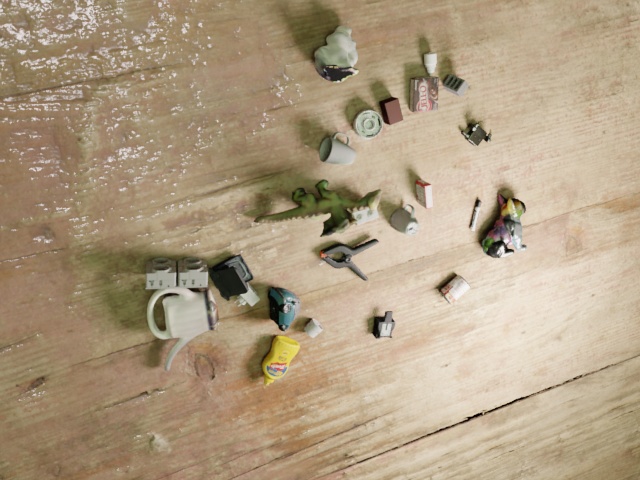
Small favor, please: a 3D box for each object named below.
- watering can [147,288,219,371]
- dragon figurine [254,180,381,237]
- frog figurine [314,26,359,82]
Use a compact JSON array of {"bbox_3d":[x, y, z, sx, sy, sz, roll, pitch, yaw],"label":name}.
[{"bbox_3d":[-0.449,0.285,1.718,0.225,0.106,0.340,-9,121,-14],"label":"watering can"},{"bbox_3d":[0.005,-0.083,1.653,0.412,0.246,0.120,-23,119,-10],"label":"dragon figurine"},{"bbox_3d":[0.049,-0.575,1.589,0.137,0.121,0.162,-3,74,-7],"label":"frog figurine"}]
